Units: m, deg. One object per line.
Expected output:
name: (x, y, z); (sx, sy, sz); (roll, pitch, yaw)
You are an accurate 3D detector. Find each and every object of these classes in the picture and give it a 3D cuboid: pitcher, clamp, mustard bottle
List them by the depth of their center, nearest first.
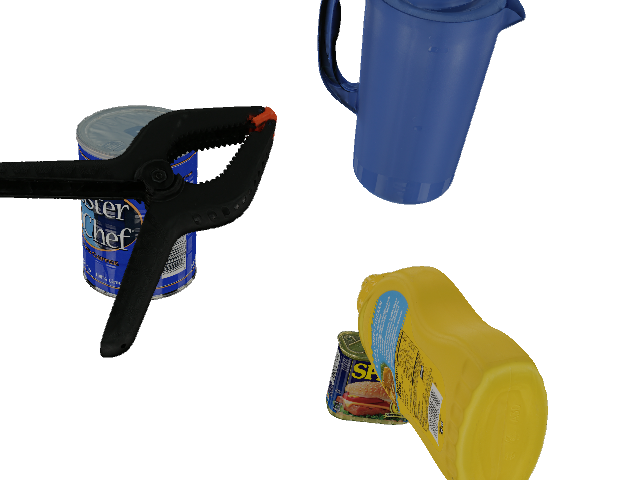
mustard bottle: (0.068, 0.070, 0.664); (0.058, 0.096, 0.192); (-9, 27, -18)
clamp: (-0.108, -0.024, 0.721); (0.209, 0.165, 0.036); (-27, -21, -23)
pitcher: (0.087, -0.157, 1.049); (0.144, 0.243, 0.149); (-24, 53, -28)

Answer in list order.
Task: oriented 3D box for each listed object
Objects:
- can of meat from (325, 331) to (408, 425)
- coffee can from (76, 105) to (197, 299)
can of meat: (0.061, 0.154, 1.186); (0.102, 0.084, 0.057); (8, 22, -11)
coffee can: (-0.158, -0.033, 0.931); (0.103, 0.140, 0.103); (4, 31, -2)
